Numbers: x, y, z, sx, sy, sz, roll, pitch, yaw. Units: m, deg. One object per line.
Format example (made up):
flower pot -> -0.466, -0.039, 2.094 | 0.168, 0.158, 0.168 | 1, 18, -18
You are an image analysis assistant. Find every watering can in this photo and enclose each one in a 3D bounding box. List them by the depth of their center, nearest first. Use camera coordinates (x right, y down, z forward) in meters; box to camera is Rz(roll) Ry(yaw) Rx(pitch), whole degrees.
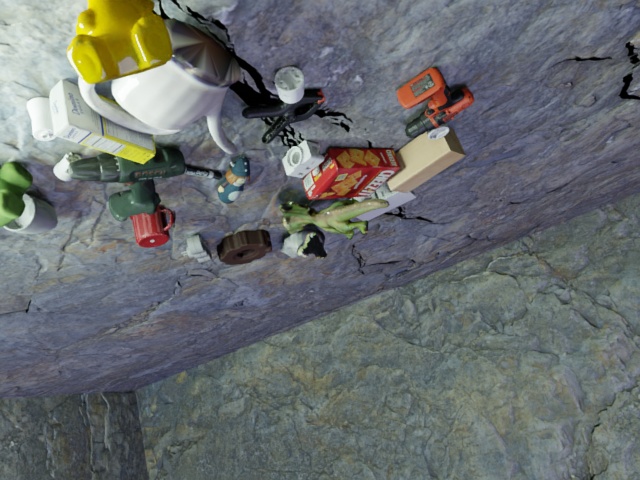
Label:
watering can -> -0.222, -0.247, 0.884 | 0.221, 0.106, 0.346 | -32, 155, 31

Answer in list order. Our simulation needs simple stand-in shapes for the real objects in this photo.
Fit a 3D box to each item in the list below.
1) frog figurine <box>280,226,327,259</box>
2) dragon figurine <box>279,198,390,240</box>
frog figurine -> -0.063, 0.005, 1.744 | 0.138, 0.121, 0.160 | -15, -163, -32
dragon figurine -> 0.004, -0.074, 1.473 | 0.243, 0.123, 0.406 | 3, 167, -21
